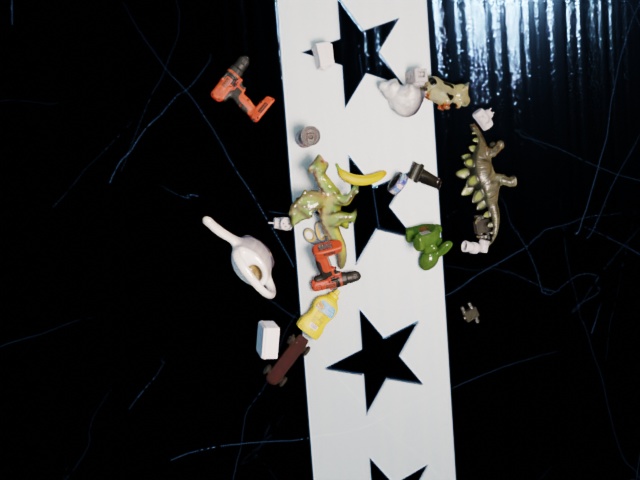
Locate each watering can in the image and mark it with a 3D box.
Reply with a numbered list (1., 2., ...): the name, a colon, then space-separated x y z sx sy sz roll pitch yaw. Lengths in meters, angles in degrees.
1. watering can: -0.250 0.040 1.692 0.103 0.345 0.227 -35 11 8

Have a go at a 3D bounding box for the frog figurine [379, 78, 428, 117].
1. frog figurine: 0.287 -0.518 1.855 0.159 0.124 0.136 19 -13 -17

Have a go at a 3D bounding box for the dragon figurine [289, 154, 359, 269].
1. dragon figurine: 0.005 -0.090 1.791 0.243 0.406 0.123 2 12 -18
